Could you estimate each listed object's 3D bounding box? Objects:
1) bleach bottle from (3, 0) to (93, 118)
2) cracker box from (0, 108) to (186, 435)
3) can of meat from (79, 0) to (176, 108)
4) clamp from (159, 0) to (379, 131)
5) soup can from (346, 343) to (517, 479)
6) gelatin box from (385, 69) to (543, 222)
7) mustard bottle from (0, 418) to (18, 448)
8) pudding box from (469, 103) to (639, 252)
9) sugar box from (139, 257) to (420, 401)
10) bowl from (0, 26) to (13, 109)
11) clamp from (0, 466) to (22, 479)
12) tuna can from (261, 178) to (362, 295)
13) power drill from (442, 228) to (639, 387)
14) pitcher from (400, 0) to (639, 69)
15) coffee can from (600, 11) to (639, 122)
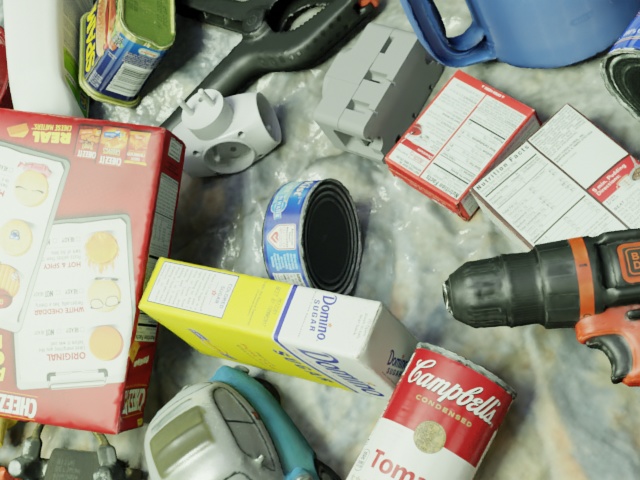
[{"bbox_3d":[-0.241,-0.156,0.941,0.068,0.102,0.251,-15,56,9],"label":"bleach bottle"},{"bbox_3d":[-0.194,0.019,0.763,0.164,0.072,0.214,7,86,10],"label":"cracker box"},{"bbox_3d":[-0.165,-0.180,0.921,0.084,0.057,0.102,-42,43,44],"label":"can of meat"},{"bbox_3d":[-0.052,-0.162,0.884,0.210,0.036,0.164,-10,61,28],"label":"clamp"},{"bbox_3d":[0.065,0.122,0.643,0.069,0.068,0.102,22,76,35],"label":"soup can"},{"bbox_3d":[0.101,-0.067,0.753,0.073,0.030,0.089,36,85,36],"label":"gelatin box"},{"bbox_3d":[-0.262,0.076,0.851,0.096,0.058,0.191,-22,56,16],"label":"mustard bottle"},{"bbox_3d":[0.166,-0.023,0.689,0.090,0.039,0.114,-42,50,3],"label":"pudding box"},{"bbox_3d":[-0.024,0.061,0.709,0.176,0.093,0.048,12,70,33],"label":"sugar box"},{"bbox_3d":[-0.333,-0.125,1.000,0.162,0.055,0.162,-14,58,25],"label":"bowl"},{"bbox_3d":[-0.306,0.216,0.809,0.172,0.039,0.120,-15,59,21],"label":"clamp"},{"bbox_3d":[-0.005,0.001,0.737,0.034,0.086,0.086,-2,63,30],"label":"tuna can"},{"bbox_3d":[0.168,0.083,0.585,0.184,0.057,0.187,-8,67,6],"label":"power drill"},{"bbox_3d":[0.120,-0.230,0.699,0.145,0.242,0.149,3,59,32],"label":"pitcher"},{"bbox_3d":[0.257,-0.137,0.662,0.103,0.102,0.140,32,82,37],"label":"coffee can"}]
